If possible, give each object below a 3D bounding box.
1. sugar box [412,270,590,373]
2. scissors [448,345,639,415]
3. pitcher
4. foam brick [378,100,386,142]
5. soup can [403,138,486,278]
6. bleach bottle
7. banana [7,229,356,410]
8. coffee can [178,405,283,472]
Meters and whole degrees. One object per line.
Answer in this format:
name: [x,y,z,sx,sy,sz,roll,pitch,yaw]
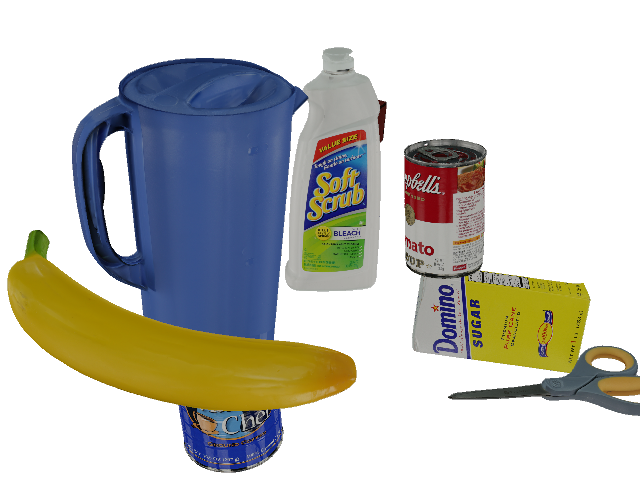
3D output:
sugar box: [0.190,0.083,1.142,0.176,0.093,0.048,6,21,2]
scissors: [0.204,0.117,0.921,0.201,0.016,0.096,6,28,-5]
pitcher: [-0.098,-0.013,0.846,0.149,0.243,0.145,9,27,12]
foam brick: [0.034,-0.145,1.286,0.078,0.053,0.051,17,32,22]
soup can: [0.104,-0.027,0.897,0.068,0.102,0.068,-2,22,1]
bleach bottle: [0.011,-0.072,1.099,0.102,0.251,0.068,-1,25,1]
banana: [-0.082,0.046,0.524,0.198,0.069,0.037,22,-37,16]
coffee can: [-0.092,0.141,1.049,0.103,0.140,0.103,-3,33,2]
